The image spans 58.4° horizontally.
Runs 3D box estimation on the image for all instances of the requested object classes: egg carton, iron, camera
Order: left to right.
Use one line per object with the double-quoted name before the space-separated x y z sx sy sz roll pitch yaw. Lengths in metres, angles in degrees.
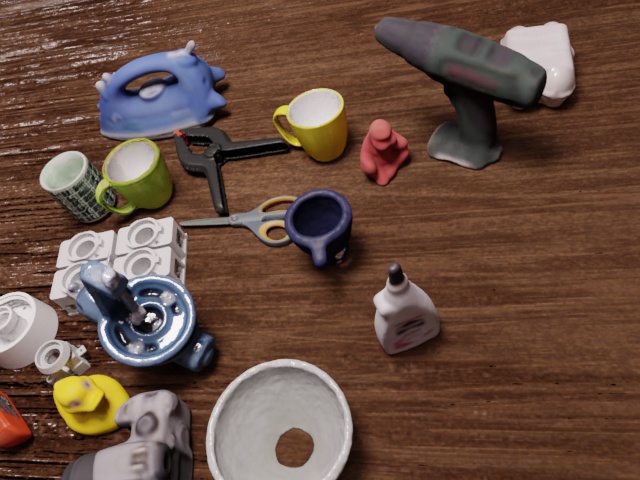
"camera" -0.229 0.257 0.667 0.136 0.101 0.143 -13 54 7
"iron" -0.302 -0.264 1.015 0.258 0.142 0.118 -14 54 7
"egg carton" 0.334 -0.270 0.882 0.107 0.069 0.150 -2 56 15

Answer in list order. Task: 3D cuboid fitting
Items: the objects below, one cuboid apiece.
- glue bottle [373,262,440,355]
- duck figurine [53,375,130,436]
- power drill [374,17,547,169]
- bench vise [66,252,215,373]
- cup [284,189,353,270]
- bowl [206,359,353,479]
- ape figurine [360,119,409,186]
"glue bottle" 0.094 0.074 0.654 0.078 0.173 0.037 -26 54 -2
"duck figurine" -0.307 0.202 0.736 0.104 0.086 0.077 10 60 22
"power drill" 0.189 -0.200 0.789 0.228 0.209 0.076 20 65 27
"bench vise" -0.255 0.090 0.714 0.207 0.220 0.121 0 57 16
"cup" 0.007 0.003 0.775 0.091 0.095 0.117 -10 55 9
"bowl" -0.039 0.226 0.650 0.167 0.075 0.167 -7 55 11
"ape figurine" 0.092 -0.139 0.848 0.077 0.092 0.076 -16 54 5
